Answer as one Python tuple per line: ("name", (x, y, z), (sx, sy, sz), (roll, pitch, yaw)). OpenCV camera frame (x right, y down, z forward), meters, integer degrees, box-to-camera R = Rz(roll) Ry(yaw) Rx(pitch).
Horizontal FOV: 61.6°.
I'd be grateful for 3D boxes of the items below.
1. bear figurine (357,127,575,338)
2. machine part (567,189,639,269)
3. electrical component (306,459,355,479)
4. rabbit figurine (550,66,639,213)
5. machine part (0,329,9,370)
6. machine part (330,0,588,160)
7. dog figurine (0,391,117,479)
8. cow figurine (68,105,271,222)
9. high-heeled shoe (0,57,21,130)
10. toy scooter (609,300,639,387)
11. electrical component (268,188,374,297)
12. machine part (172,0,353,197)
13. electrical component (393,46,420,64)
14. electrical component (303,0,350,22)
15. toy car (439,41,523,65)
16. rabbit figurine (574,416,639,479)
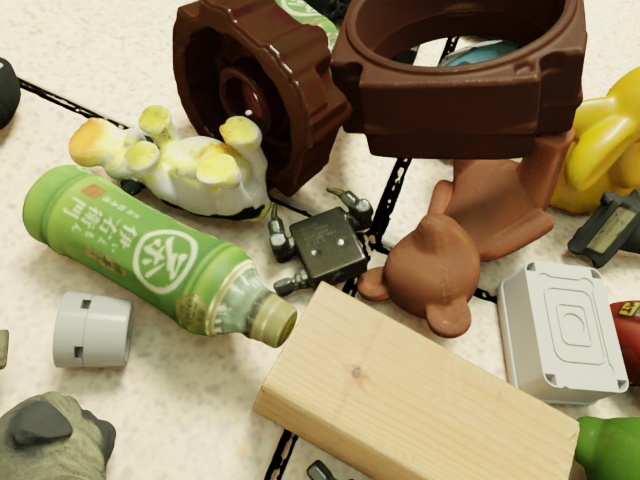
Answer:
("bear figurine", (0.123, -0.020, 0.474), (0.120, 0.131, 0.196), (27, 50, 38))
("machine part", (0.320, -0.005, 0.541), (0.139, 0.084, 0.039), (9, 30, -17))
("electrical component", (0.013, 0.207, 0.380), (0.063, 0.021, 0.094), (-37, 76, -27))
("rabbit figurine", (0.282, -0.109, 0.526), (0.162, 0.173, 0.122), (-13, 69, -23))
("machine part", (-0.333, 0.086, 0.340), (0.243, 0.079, 0.079), (-8, 64, -16))
("machine part", (0.119, -0.167, 0.471), (0.202, 0.087, 0.201), (5, 53, 17))
("dog figurine", (-0.138, 0.168, 0.289), (0.121, 0.172, 0.190), (-26, 77, -35))
("cow figurine", (-0.127, -0.061, 0.466), (0.168, 0.098, 0.068), (10, 62, 15))
("high-heeled shoe", (-0.392, -0.125, 0.443), (0.249, 0.086, 0.145), (12, 56, -10))
("toy scooter", (0.323, 0.109, 0.437), (0.075, 0.135, 0.184), (-38, 74, -25))
("electrical component", (0.001, -0.001, 0.470), (0.102, 0.045, 0.078), (-16, 56, -2))
("machine part", (-0.055, -0.125, 0.465), (0.179, 0.179, 0.056), (43, 58, 12))
("electrical component", (0.076, -0.218, 0.612), (0.075, 0.047, 0.119), (18, 60, -2))
("electrical component", (0.003, -0.314, 0.644), (0.134, 0.058, 0.115), (35, 63, 8))
("toy car", (0.178, -0.164, 0.583), (0.162, 0.109, 0.103), (-17, 43, -8))
("rabbit figurine", (0.229, 0.214, 0.367), (0.159, 0.121, 0.170), (19, 57, 6))
